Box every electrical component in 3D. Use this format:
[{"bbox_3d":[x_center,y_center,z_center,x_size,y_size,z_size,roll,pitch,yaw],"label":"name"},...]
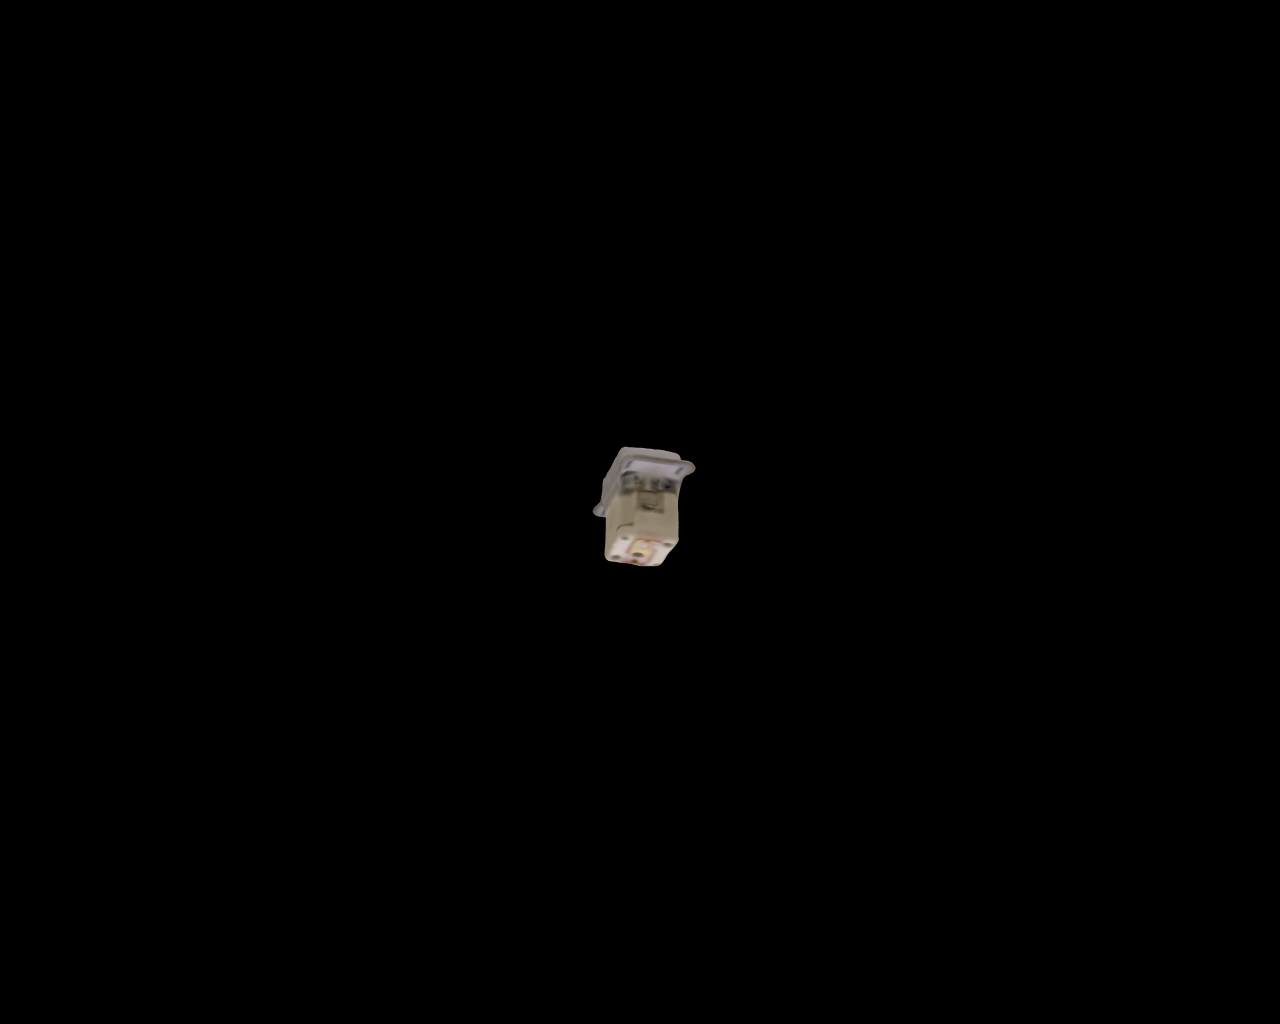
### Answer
[{"bbox_3d":[0.001,-0.003,0.650,0.042,0.064,0.081,7,-27,-14],"label":"electrical component"}]
